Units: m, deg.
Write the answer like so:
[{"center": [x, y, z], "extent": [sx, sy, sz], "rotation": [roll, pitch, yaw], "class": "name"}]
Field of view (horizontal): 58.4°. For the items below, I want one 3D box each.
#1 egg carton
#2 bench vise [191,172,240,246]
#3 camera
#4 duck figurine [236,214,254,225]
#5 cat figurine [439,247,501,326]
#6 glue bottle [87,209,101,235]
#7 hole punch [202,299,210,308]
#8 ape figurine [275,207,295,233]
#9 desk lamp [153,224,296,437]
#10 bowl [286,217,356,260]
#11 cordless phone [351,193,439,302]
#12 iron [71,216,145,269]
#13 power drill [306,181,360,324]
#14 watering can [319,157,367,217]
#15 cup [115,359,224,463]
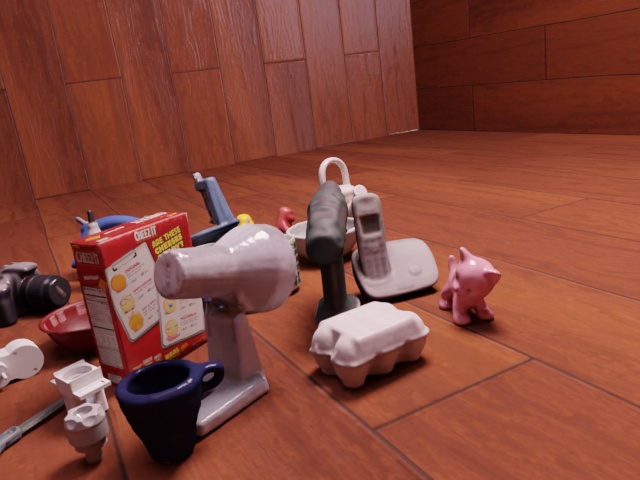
[{"center": [0.066, 0.136, 0.770], "extent": [0.151, 0.069, 0.107], "rotation": [-17, 18, -32], "class": "egg carton"}, {"center": [-0.200, -0.040, 1.239], "extent": [0.207, 0.220, 0.122], "rotation": [-2, 16, 18], "class": "bench vise"}, {"center": [-0.579, 0.100, 1.131], "extent": [0.136, 0.101, 0.143], "rotation": [-2, 16, 19], "class": "camera"}, {"center": [-0.184, -0.023, 1.422], "extent": [0.077, 0.086, 0.104], "rotation": [-7, 16, 1], "class": "duck figurine"}, {"center": [0.225, 0.062, 0.874], "extent": [0.067, 0.118, 0.127], "rotation": [-10, 16, -8], "class": "cat figurine"}, {"center": [-0.482, 0.018, 1.242], "extent": [0.037, 0.173, 0.078], "rotation": [-4, 16, 12], "class": "glue bottle"}, {"center": [-0.228, 0.092, 1.020], "extent": [0.101, 0.091, 0.108], "rotation": [-15, 17, -26], "class": "hole punch"}, {"center": [-0.081, -0.036, 1.411], "extent": [0.076, 0.092, 0.078], "rotation": [-7, 16, 1], "class": "ape figurine"}, {"center": [-0.122, 0.097, 0.725], "extent": [0.117, 0.214, 0.204], "rotation": [4, 19, 36], "class": "desk lamp"}, {"center": [0.012, 0.004, 1.255], "extent": [0.167, 0.075, 0.167], "rotation": [-7, 16, 2], "class": "bowl"}, {"center": [0.124, 0.005, 0.997], "extent": [0.148, 0.185, 0.094], "rotation": [-12, 16, -16], "class": "cordless phone"}, {"center": [-0.448, 0.003, 1.342], "extent": [0.258, 0.141, 0.118], "rotation": [-6, 16, 5], "class": "iron"}, {"center": [0.019, 0.022, 0.939], "extent": [0.075, 0.208, 0.229], "rotation": [-6, 16, 5], "class": "power drill"}, {"center": [0.048, -0.108, 1.419], "extent": [0.172, 0.194, 0.101], "rotation": [1, 18, 28], "class": "watering can"}, {"center": [-0.157, 0.189, 0.635], "extent": [0.118, 0.095, 0.091], "rotation": [-15, 18, -27], "class": "cup"}]
